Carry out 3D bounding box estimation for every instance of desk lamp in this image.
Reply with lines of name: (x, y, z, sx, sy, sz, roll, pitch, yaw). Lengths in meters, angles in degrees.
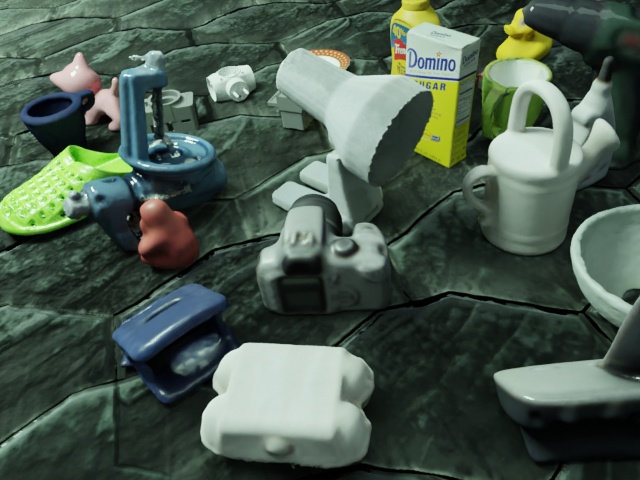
desk lamp: (0.027, -0.111, 0.681, 0.202, 0.214, 0.118, 26, 51, 32)

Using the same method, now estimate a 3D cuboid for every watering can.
watering can: (0.244, -0.089, 0.640, 0.173, 0.194, 0.100, -30, 46, -23)

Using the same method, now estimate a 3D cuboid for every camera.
camera: (0.006, 0.002, 0.642, 0.143, 0.101, 0.137, -2, 42, 6)

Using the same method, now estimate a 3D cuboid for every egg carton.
egg carton: (-0.028, 0.148, 0.509, 0.150, 0.069, 0.107, 1, 42, 9)

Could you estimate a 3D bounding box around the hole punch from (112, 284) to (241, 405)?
hole punch: (-0.149, 0.090, 0.574, 0.109, 0.091, 0.100, -34, 48, -27)

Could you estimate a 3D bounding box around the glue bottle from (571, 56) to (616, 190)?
glue bottle: (0.333, -0.142, 0.702, 0.078, 0.173, 0.037, -25, 45, -18)

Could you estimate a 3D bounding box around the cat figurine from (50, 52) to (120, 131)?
cat figurine: (-0.384, -0.256, 0.971, 0.127, 0.118, 0.067, 12, 45, 20)

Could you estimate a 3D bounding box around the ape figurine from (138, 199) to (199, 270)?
ape figurine: (-0.189, -0.012, 0.693, 0.076, 0.092, 0.078, 28, 53, 33)

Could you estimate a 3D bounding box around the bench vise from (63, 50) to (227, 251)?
bench vise: (-0.213, -0.103, 0.701, 0.121, 0.220, 0.208, 16, 47, 24)

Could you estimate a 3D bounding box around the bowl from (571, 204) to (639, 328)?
bowl: (0.332, 0.043, 0.571, 0.167, 0.075, 0.167, -4, 42, 4)

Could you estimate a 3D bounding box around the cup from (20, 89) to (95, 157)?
cup: (-0.396, -0.178, 0.903, 0.091, 0.095, 0.118, 24, 50, 30)

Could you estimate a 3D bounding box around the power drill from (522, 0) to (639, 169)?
power drill: (0.367, -0.201, 0.736, 0.229, 0.209, 0.076, 10, 45, 18)

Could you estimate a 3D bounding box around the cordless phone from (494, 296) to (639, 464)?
cordless phone: (0.222, 0.090, 0.451, 0.147, 0.185, 0.094, -8, 42, 0)

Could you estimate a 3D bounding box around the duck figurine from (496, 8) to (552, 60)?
duck figurine: (0.365, -0.367, 1.013, 0.105, 0.086, 0.077, -20, 43, -13)
